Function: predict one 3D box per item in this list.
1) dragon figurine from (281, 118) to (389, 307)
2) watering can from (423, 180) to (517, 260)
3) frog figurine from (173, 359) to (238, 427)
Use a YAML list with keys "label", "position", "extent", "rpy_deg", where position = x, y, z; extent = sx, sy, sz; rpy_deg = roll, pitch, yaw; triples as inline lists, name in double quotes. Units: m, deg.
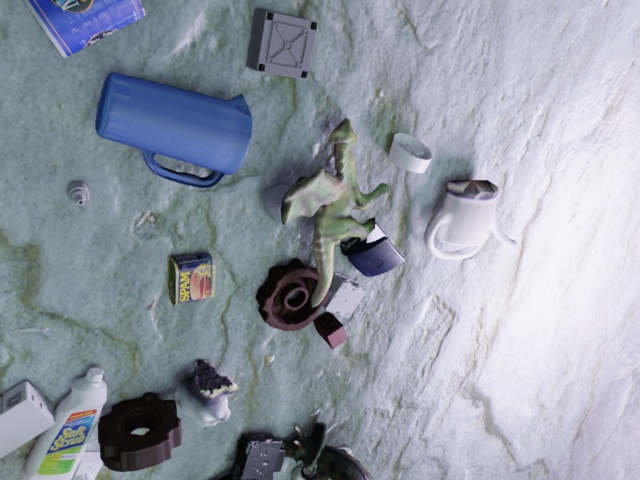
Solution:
- label: "dragon figurine"
  position: [0.003, -0.055, 1.085]
  extent: [0.241, 0.123, 0.410]
  rpy_deg: [21, 92, -45]
- label: "watering can"
  position: [0.422, -0.056, 1.381]
  extent: [0.349, 0.105, 0.220]
  rpy_deg: [-5, 115, -29]
- label: "frog figurine"
  position: [-0.271, 0.377, 1.176]
  extent: [0.137, 0.125, 0.157]
  rpy_deg: [22, 114, -4]
